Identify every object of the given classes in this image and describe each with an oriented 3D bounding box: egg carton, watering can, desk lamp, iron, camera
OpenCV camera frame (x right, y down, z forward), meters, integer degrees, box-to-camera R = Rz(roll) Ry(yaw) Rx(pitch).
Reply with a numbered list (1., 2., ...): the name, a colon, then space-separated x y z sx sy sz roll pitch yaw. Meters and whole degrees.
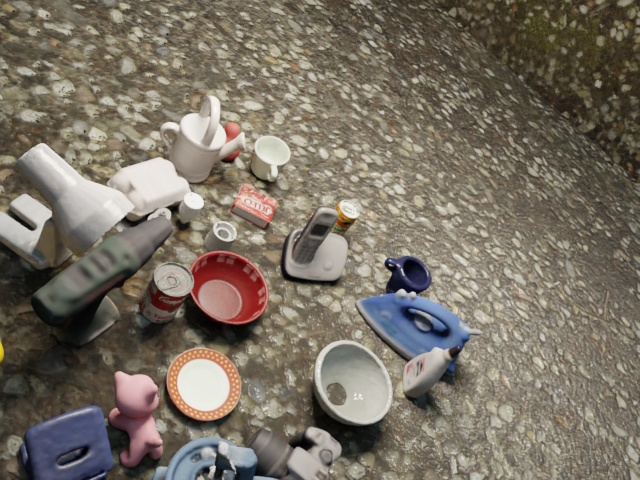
1. egg carton: -0.337 -0.102 1.134 0.107 0.069 0.151 49 44 9
2. watering can: -0.242 -0.218 1.204 0.173 0.193 0.101 -11 62 -40
3. desk lamp: -0.420 -0.042 0.922 0.203 0.213 0.118 36 43 -4
4. iron: 0.216 0.173 1.241 0.258 0.141 0.119 33 43 -8
5. camera: -0.049 0.357 0.936 0.137 0.100 0.143 40 43 -1

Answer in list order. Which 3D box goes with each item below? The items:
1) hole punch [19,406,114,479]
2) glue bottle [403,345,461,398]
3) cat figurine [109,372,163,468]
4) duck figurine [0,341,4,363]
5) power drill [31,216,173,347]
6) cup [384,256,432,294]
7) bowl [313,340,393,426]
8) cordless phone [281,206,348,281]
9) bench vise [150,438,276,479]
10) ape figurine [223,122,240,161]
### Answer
1. hole punch: -0.343 0.295 0.789 0.109 0.091 0.101 -13 64 -41
2. glue bottle: 0.230 0.254 1.161 0.037 0.173 0.078 23 45 -17
3. cat figurine: -0.267 0.258 0.853 0.067 0.117 0.127 -12 63 -40
4. duck figurine: -0.497 0.137 0.814 0.104 0.086 0.078 43 43 3
5. power drill: -0.340 0.071 0.889 0.075 0.208 0.230 43 43 4
6. cup: 0.183 0.091 1.320 0.118 0.094 0.092 29 44 -12
7. bowl: 0.050 0.281 1.086 0.168 0.074 0.167 19 47 -21
8. cordless phone: 0.011 0.004 1.205 0.148 0.184 0.094 7 52 -31
9. bench vise: -0.119 0.334 0.819 0.208 0.219 0.121 6 52 -31
10. ape figurine: -0.209 -0.233 1.314 0.078 0.092 0.076 -14 65 -41
